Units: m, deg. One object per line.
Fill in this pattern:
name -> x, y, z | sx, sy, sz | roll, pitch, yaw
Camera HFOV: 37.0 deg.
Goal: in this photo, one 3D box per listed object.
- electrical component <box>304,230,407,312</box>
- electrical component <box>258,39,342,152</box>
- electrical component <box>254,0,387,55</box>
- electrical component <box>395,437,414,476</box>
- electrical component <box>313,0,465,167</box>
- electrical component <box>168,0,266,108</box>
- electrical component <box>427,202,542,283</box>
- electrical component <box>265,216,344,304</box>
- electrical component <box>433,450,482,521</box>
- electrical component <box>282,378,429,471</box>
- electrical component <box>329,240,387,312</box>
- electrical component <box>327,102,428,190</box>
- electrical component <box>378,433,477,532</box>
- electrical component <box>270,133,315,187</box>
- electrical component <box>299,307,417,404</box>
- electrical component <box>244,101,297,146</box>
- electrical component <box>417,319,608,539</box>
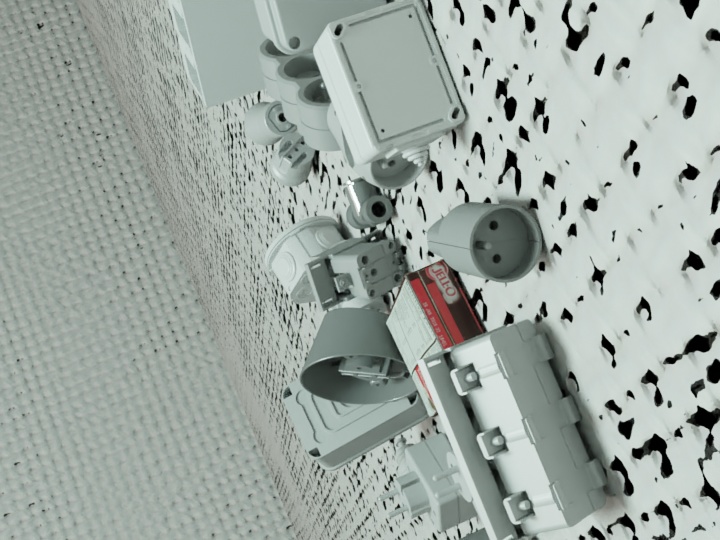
electrical component -> 0.000, 0.000, 0.881 | 0.064, 0.081, 0.042 | 0, 112, 52
electrical component -> -0.035, -0.129, 0.853 | 0.138, 0.052, 0.073 | -126, 20, -48
electrical component -> -0.033, -0.202, 0.681 | 0.057, 0.078, 0.113 | -131, 23, -63
electrical component -> 0.055, 0.192, 1.014 | 0.040, 0.040, 0.078 | 85, 159, -50
electrical component -> 0.018, -0.107, 0.656 | 0.061, 0.062, 0.096 | 160, 89, -77
electrical component -> -0.118, -0.232, 0.944 | 0.061, 0.089, 0.150 | -124, 19, -44
electrical component -> 0.069, -0.018, 0.629 | 0.081, 0.043, 0.043 | -161, 51, -73
electrical component -> -0.046, -0.009, 1.025 | 0.051, 0.080, 0.080 | 56, 162, 27
electrical component -> 0.084, 0.135, 0.739 | 0.052, 0.074, 0.138 | -125, 19, -47
electrical component -> -0.002, 0.120, 0.962 | 0.078, 0.113, 0.057 | 62, -176, 27
electrical component -> -0.001, 0.025, 0.975 | 0.077, 0.044, 0.079 | 89, 156, -56
electrical component -> 0.009, -0.106, 0.735 | 0.077, 0.043, 0.079 | -126, 21, -48
electrical component -> 0.054, 0.192, 0.938 | 0.047, 0.077, 0.065 | 83, 161, -46
electrical component -> -0.064, -0.107, 1.035 | 0.040, 0.040, 0.046 | 66, 161, 13
electrical component -> 0.005, 0.074, 0.892 | 0.099, 0.099, 0.064 | 101, -176, -66
electrical component -> -0.084, -0.146, 1.053 | 0.065, 0.044, 0.044 | 6, 116, 70
electrical component -> 0.094, 0.096, 0.647 | 0.063, 0.079, 0.121 | -28, 82, 48
